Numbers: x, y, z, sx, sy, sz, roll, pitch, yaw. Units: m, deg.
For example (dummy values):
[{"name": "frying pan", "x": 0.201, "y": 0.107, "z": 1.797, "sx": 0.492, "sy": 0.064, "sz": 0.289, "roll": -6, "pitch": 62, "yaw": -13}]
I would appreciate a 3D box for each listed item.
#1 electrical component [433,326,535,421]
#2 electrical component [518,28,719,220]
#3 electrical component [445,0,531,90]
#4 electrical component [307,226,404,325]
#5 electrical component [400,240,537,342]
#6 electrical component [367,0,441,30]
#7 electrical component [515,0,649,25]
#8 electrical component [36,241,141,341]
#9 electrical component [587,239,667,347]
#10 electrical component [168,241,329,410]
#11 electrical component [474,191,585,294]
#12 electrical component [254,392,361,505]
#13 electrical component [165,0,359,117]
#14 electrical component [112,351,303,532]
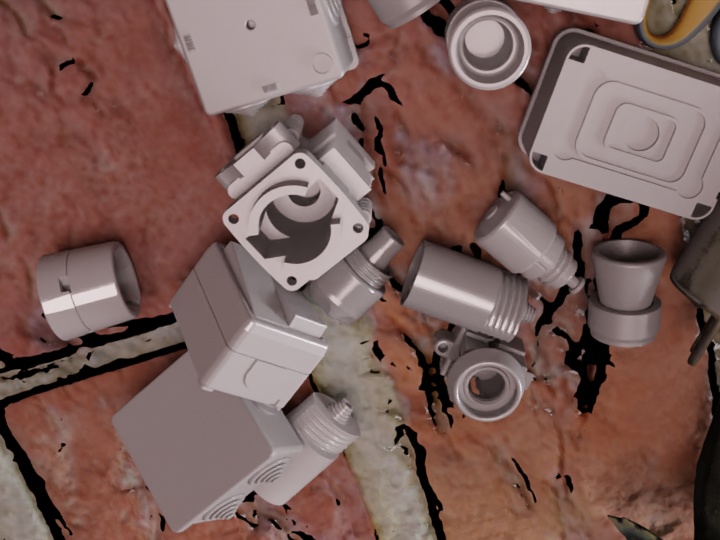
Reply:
[{"name": "electrical component", "x": 0.078, "y": 0.064, "z": 0.678, "sx": 0.066, "sy": 0.055, "sz": 0.048, "roll": 20, "pitch": 111, "yaw": -6}, {"name": "electrical component", "x": 0.155, "y": -0.085, "z": 0.615, "sx": 0.113, "sy": 0.057, "sz": 0.078, "roll": 16, "pitch": 112, "yaw": -5}, {"name": "electrical component", "x": 0.070, "y": -0.128, "z": 0.601, "sx": 0.045, "sy": 0.055, "sz": 0.045, "roll": 1, "pitch": 112, "yaw": 2}, {"name": "electrical component", "x": 0.000, "y": 0.000, "z": 0.662, "sx": 0.043, "sy": 0.043, "sz": 0.062, "roll": 41, "pitch": 106, "yaw": -13}, {"name": "electrical component", "x": 0.070, "y": 0.015, "z": 0.665, "sx": 0.081, "sy": 0.043, "sz": 0.043, "roll": 20, "pitch": 111, "yaw": -6}, {"name": "electrical component", "x": 0.019, "y": -0.167, "z": 0.593, "sx": 0.045, "sy": 0.045, "sz": 0.055, "roll": -31, "pitch": 108, "yaw": 13}, {"name": "electrical component", "x": 0.117, "y": -0.187, "z": 0.579, "sx": 0.100, "sy": 0.048, "sz": 0.099, "roll": 11, "pitch": 112, "yaw": -3}, {"name": "electrical component", "x": -0.167, "y": 0.011, "z": 0.666, "sx": 0.047, "sy": 0.055, "sz": 0.055, "roll": -14, "pitch": 111, "yaw": 4}, {"name": "electrical component", "x": 0.164, "y": 0.014, "z": 0.661, "sx": 0.045, "sy": 0.045, "sz": 0.055, "roll": -1, "pitch": 112, "yaw": 2}, {"name": "electrical component", "x": -0.068, "y": 0.026, "z": 0.652, "sx": 0.062, "sy": 0.096, "sz": 0.061, "roll": 22, "pitch": 114, "yaw": -38}, {"name": "electrical component", "x": 0.105, "y": -0.014, "z": 0.654, "sx": 0.078, "sy": 0.040, "sz": 0.040, "roll": 39, "pitch": 108, "yaw": -13}, {"name": "electrical component", "x": -0.036, "y": 0.113, "z": 0.708, "sx": 0.043, "sy": 0.043, "sz": 0.081, "roll": 43, "pitch": 107, "yaw": -14}, {"name": "electrical component", "x": -0.057, "y": -0.140, "z": 0.602, "sx": 0.100, "sy": 0.048, "sz": 0.099, "roll": -14, "pitch": 108, "yaw": 12}, {"name": "electrical component", "x": -0.096, "y": 0.104, "z": 0.685, "sx": 0.100, "sy": 0.048, "sz": 0.099, "roll": -40, "pitch": 70, "yaw": 16}]
